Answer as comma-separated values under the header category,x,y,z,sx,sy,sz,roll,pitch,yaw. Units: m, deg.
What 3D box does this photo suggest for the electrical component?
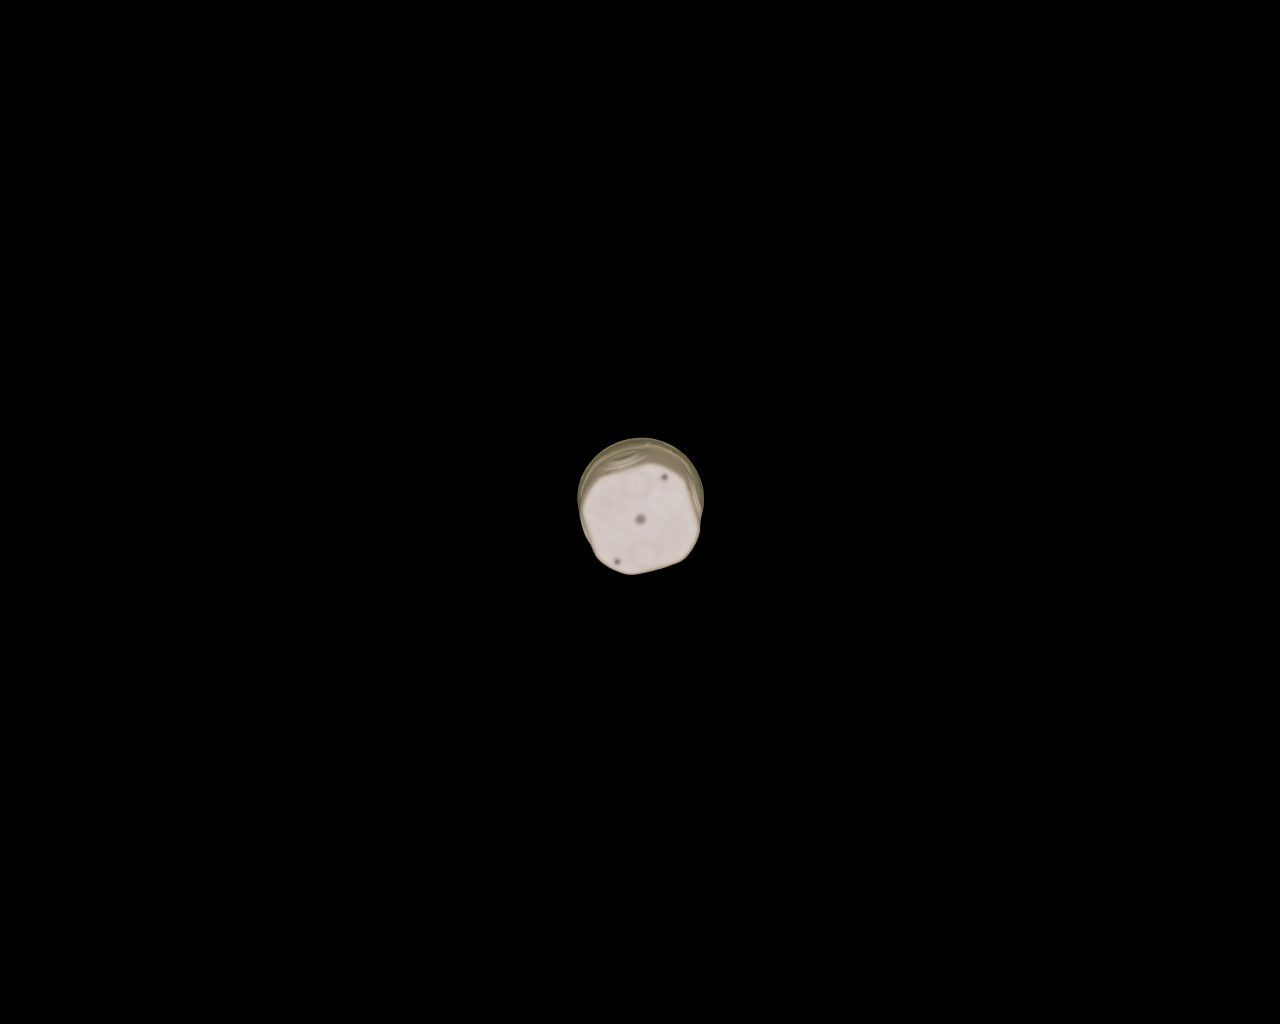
category,x,y,z,sx,sy,sz,roll,pitch,yaw
electrical component,0.001,-0.003,0.650,0.080,0.080,0.051,0,16,0
